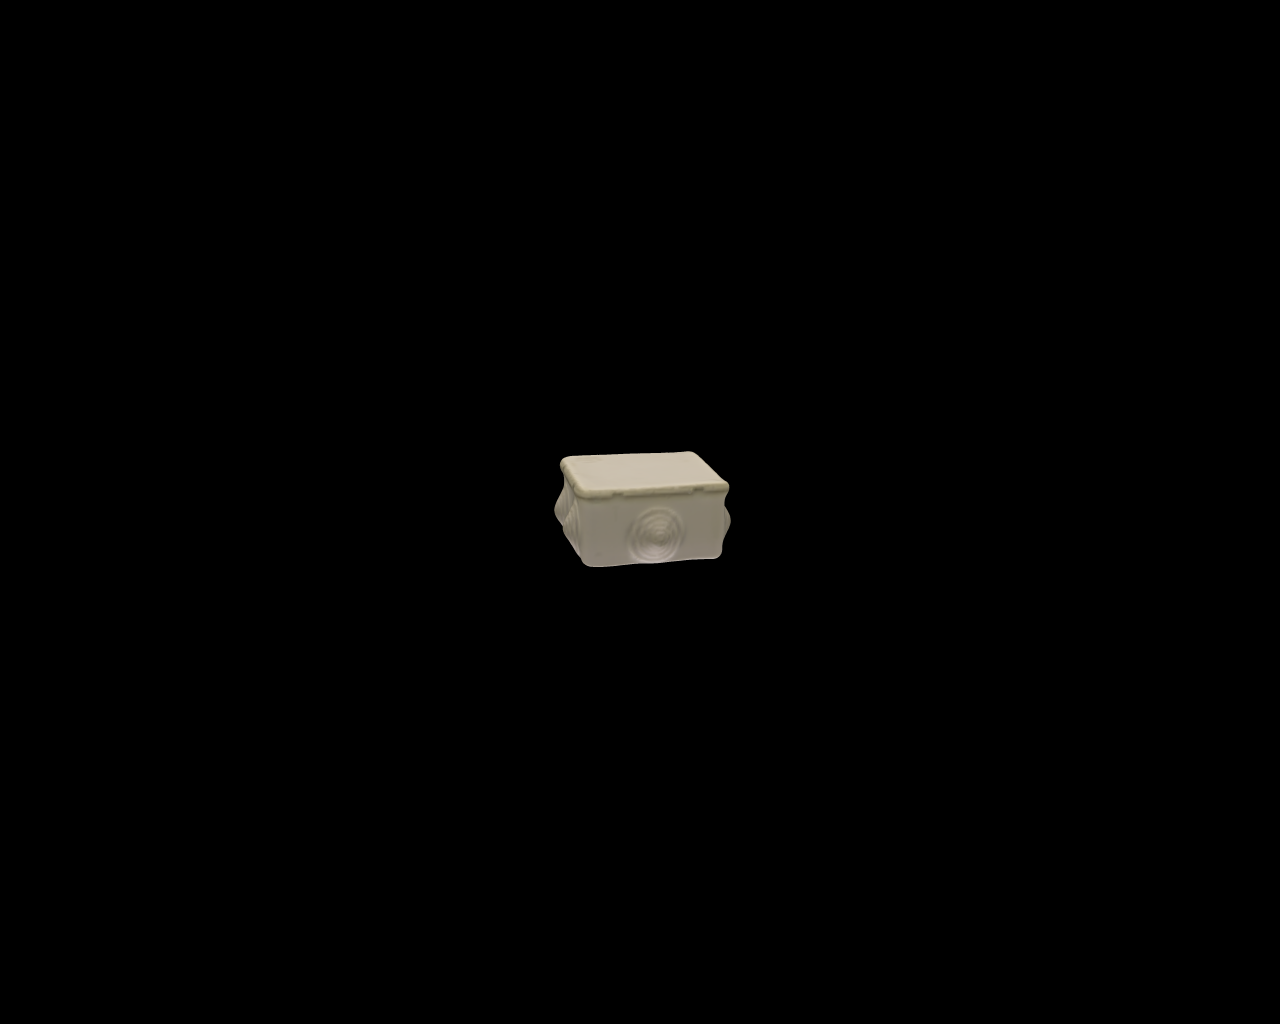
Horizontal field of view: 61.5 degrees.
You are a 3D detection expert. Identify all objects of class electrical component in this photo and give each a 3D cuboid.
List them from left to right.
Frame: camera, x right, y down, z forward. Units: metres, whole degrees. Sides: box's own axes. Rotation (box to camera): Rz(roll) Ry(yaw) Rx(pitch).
[{"bbox_3d":[0.001,-0.003,0.650,0.100,0.048,0.100,-3,16,-11],"label":"electrical component"}]
